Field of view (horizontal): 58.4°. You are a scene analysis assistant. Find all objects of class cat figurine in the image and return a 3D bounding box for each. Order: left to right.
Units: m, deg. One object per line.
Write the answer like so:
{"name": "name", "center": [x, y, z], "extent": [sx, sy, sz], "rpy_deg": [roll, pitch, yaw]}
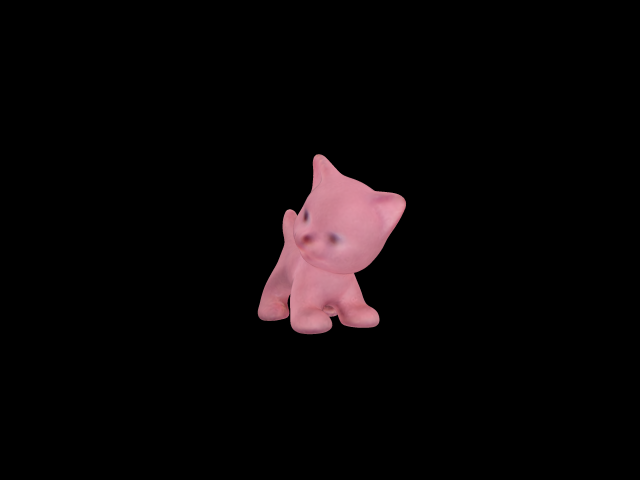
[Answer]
{"name": "cat figurine", "center": [0.004, 0.001, 0.400], "extent": [0.067, 0.118, 0.127], "rpy_deg": [0, 0, -28]}
